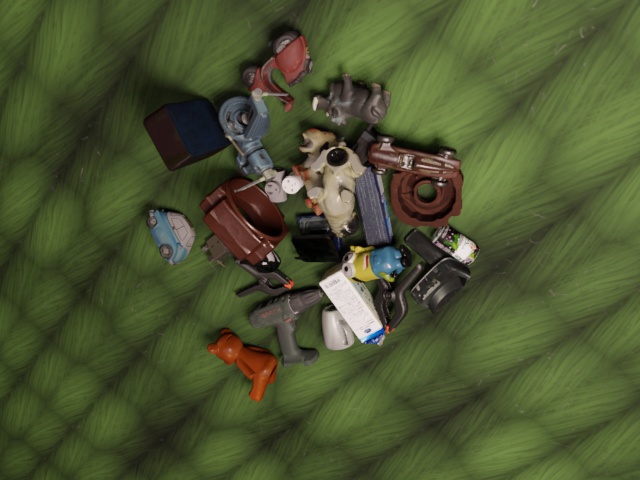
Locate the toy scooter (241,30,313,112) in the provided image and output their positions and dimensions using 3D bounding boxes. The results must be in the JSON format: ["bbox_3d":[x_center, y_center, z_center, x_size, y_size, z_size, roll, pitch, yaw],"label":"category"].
[{"bbox_3d":[-0.081,-0.374,1.222,0.184,0.075,0.135,-34,99,28],"label":"toy scooter"}]

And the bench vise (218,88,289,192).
[{"bbox_3d":[-0.157,-0.251,1.233,0.223,0.129,0.240,69,155,14],"label":"bench vise"}]

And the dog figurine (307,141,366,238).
[{"bbox_3d":[0.050,-0.110,1.233,0.121,0.190,0.172,18,72,19],"label":"dog figurine"}]

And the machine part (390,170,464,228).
[{"bbox_3d":[0.249,-0.112,1.245,0.180,0.056,0.179,6,114,15],"label":"machine part"}]

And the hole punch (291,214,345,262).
[{"bbox_3d":[-0.003,-0.004,1.356,0.142,0.092,0.115,-4,141,15],"label":"hole punch"}]

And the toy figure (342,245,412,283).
[{"bbox_3d":[0.134,0.060,1.284,0.180,0.082,0.089,-13,131,32],"label":"toy figure"}]

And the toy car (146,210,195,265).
[{"bbox_3d":[-0.392,-0.019,1.453,0.103,0.109,0.161,-24,92,0],"label":"toy car"}]

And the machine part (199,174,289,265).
[{"bbox_3d":[-0.178,-0.055,1.310,0.087,0.201,0.201,-37,98,23],"label":"machine part"}]

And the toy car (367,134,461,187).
[{"bbox_3d":[0.203,-0.170,1.167,0.202,0.053,0.089,14,114,7],"label":"toy car"}]

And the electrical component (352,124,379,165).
[{"bbox_3d":[0.116,-0.230,1.226,0.048,0.075,0.119,38,114,-2],"label":"electrical component"}]

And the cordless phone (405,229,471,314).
[{"bbox_3d":[0.260,0.075,1.318,0.184,0.089,0.146,44,119,9],"label":"cordless phone"}]

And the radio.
[{"bbox_3d":[-0.302,-0.251,1.252,0.073,0.229,0.131,-26,100,21],"label":"radio"}]

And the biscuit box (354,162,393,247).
[{"bbox_3d":[0.126,-0.083,1.289,0.063,0.059,0.202,-7,109,19],"label":"biscuit box"}]

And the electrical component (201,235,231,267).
[{"bbox_3d":[-0.268,0.025,1.460,0.102,0.045,0.078,-41,68,24],"label":"electrical component"}]

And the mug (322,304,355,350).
[{"bbox_3d":[0.046,0.229,1.419,0.081,0.110,0.107,-19,104,-17],"label":"mug"}]

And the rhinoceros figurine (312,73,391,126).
[{"bbox_3d":[0.068,-0.304,1.192,0.191,0.073,0.112,20,99,33],"label":"rhinoceros figurine"}]

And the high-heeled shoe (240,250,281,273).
[{"bbox_3d":[-0.196,-0.021,1.423,0.086,0.145,0.249,-39,69,33],"label":"high-heeled shoe"}]

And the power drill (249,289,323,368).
[{"bbox_3d":[-0.070,0.243,1.472,0.232,0.086,0.207,-13,111,21],"label":"power drill"}]

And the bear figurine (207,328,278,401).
[{"bbox_3d":[-0.224,0.350,1.539,0.196,0.120,0.131,20,119,9],"label":"bear figurine"}]

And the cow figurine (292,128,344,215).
[{"bbox_3d":[0.005,-0.171,1.266,0.127,0.086,0.194,-29,121,-16],"label":"cow figurine"}]
